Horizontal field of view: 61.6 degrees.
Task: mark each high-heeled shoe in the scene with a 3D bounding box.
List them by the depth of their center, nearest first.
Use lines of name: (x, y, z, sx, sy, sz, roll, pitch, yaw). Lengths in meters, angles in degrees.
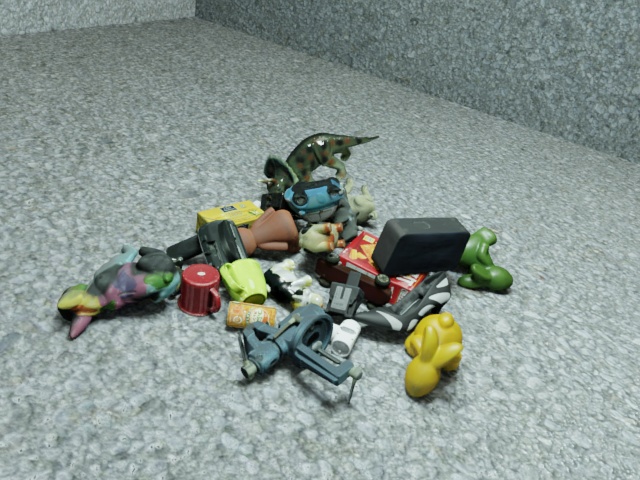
high-heeled shoe: (0.195, 0.133, 1.233, 0.249, 0.145, 0.086, 8, -1, -27)

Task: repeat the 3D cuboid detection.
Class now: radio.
radio: (0.252, 0.013, 1.330, 0.229, 0.131, 0.073, -3, 38, -27)

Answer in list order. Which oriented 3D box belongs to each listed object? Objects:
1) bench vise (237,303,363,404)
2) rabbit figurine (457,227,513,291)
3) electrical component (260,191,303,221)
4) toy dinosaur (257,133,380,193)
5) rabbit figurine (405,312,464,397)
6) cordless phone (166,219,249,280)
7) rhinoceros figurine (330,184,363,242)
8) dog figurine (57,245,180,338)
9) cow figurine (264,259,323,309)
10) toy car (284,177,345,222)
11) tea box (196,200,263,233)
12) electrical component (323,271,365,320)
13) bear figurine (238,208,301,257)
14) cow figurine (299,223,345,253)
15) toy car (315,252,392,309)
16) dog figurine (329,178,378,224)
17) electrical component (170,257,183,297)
bench vise: (-0.032, 0.219, 1.049, 0.241, 0.128, 0.223, 26, 33, 32)
rabbit figurine: (0.449, 0.069, 1.466, 0.159, 0.121, 0.170, -21, 60, -37)
electrical component: (-0.102, -0.094, 1.517, 0.115, 0.058, 0.134, 17, -12, -39)
toy dinosaur: (-0.020, -0.249, 1.637, 0.405, 0.192, 0.131, -42, 44, 0)
rabbit figurine: (0.234, 0.242, 1.102, 0.122, 0.162, 0.173, 33, 53, 9)
cordless phone: (-0.272, 0.040, 1.278, 0.184, 0.088, 0.146, -23, 78, 6)
rhinoceros figurine: (0.057, -0.079, 1.503, 0.112, 0.073, 0.190, 23, 41, -46)
dog figurine: (-0.419, 0.108, 1.093, 0.192, 0.108, 0.219, 6, 31, 27)
cow figurine: (-0.068, 0.117, 1.244, 0.098, 0.068, 0.168, -17, 39, -30)
toy car: (-0.010, -0.101, 1.419, 0.162, 0.102, 0.109, -9, 25, 2)
tea box: (-0.235, -0.044, 1.441, 0.169, 0.068, 0.098, -20, 44, -40)
electrical component: (0.063, 0.124, 1.231, 0.075, 0.047, 0.119, 14, 73, 27)
bear figurine: (-0.155, -0.001, 1.385, 0.196, 0.132, 0.120, -25, 77, -5)
cow figurine: (-0.003, -0.004, 1.389, 0.127, 0.085, 0.195, -5, 2, 17)
toy car: (0.082, 0.098, 1.310, 0.202, 0.089, 0.053, 24, 33, 21)
dog figurine: (0.054, -0.086, 1.597, 0.190, 0.121, 0.173, -27, 39, -30)
electrical component: (-0.339, 0.081, 1.227, 0.078, 0.045, 0.102, 20, 33, 14)
